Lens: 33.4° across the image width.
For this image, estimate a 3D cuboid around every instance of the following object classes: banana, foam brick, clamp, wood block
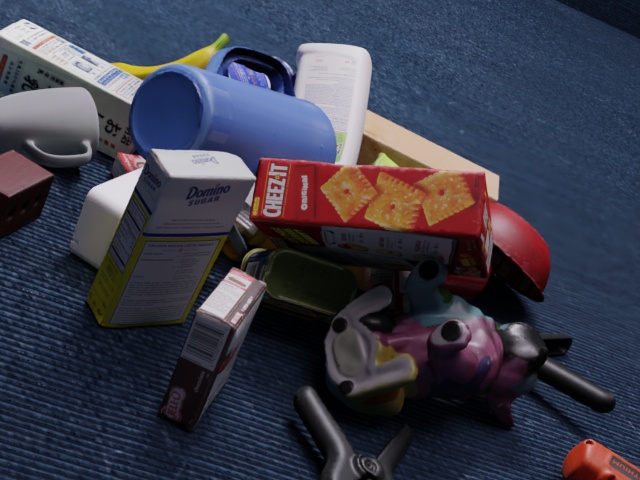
[{"bbox_3d":[-0.197,-0.204,1.311,0.037,0.198,0.069,61,37,-35],"label":"banana"},{"bbox_3d":[-0.299,-0.043,1.009,0.051,0.053,0.078,32,28,7],"label":"foam brick"},{"bbox_3d":[0.025,0.195,0.909,0.120,0.039,0.171,23,28,-8],"label":"clamp"},{"bbox_3d":[0.126,-0.080,1.418,0.206,0.090,0.090,26,27,-2],"label":"wood block"},{"bbox_3d":[0.223,0.127,1.193,0.209,0.036,0.164,17,16,-18],"label":"clamp"}]

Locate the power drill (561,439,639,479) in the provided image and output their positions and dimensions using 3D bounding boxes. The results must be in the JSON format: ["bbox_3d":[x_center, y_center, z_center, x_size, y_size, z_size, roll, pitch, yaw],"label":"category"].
[{"bbox_3d":[0.247,0.263,0.978,0.184,0.057,0.187,35,31,5],"label":"power drill"}]

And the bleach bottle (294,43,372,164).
[{"bbox_3d":[0.000,-0.127,1.321,0.103,0.068,0.250,5,61,12],"label":"bleach bottle"}]

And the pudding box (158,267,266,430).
[{"bbox_3d":[-0.091,0.091,0.902,0.039,0.114,0.090,27,26,3],"label":"pudding box"}]

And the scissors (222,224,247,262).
[{"bbox_3d":[-0.105,-0.034,1.056,0.016,0.202,0.096,-42,74,-16],"label":"scissors"}]

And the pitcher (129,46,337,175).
[{"bbox_3d":[-0.095,-0.125,1.170,0.149,0.145,0.242,48,17,25],"label":"pitcher"}]

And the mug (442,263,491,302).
[{"bbox_3d":[0.138,0.028,1.261,0.081,0.093,0.117,12,-5,-38],"label":"mug"}]

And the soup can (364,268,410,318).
[{"bbox_3d":[0.080,0.044,1.139,0.068,0.069,0.102,14,65,-25],"label":"soup can"}]

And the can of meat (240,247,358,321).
[{"bbox_3d":[-0.022,0.044,1.064,0.102,0.057,0.084,18,-10,-18],"label":"can of meat"}]

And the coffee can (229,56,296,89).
[{"bbox_3d":[-0.110,-0.186,1.372,0.103,0.103,0.140,42,30,26],"label":"coffee can"}]

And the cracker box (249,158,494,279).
[{"bbox_3d":[0.057,-0.021,1.039,0.214,0.072,0.164,5,-13,14],"label":"cracker box"}]

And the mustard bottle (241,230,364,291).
[{"bbox_3d":[-0.008,0.001,1.190,0.191,0.058,0.096,14,41,-24],"label":"mustard bottle"}]

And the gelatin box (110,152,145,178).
[{"bbox_3d":[-0.180,-0.057,1.164,0.073,0.030,0.089,6,34,-35],"label":"gelatin box"}]

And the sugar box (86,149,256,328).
[{"bbox_3d":[-0.134,0.000,0.947,0.093,0.176,0.048,-1,39,-42],"label":"sugar box"}]

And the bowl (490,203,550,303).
[{"bbox_3d":[0.231,0.004,1.320,0.162,0.055,0.162,43,-5,4],"label":"bowl"}]
